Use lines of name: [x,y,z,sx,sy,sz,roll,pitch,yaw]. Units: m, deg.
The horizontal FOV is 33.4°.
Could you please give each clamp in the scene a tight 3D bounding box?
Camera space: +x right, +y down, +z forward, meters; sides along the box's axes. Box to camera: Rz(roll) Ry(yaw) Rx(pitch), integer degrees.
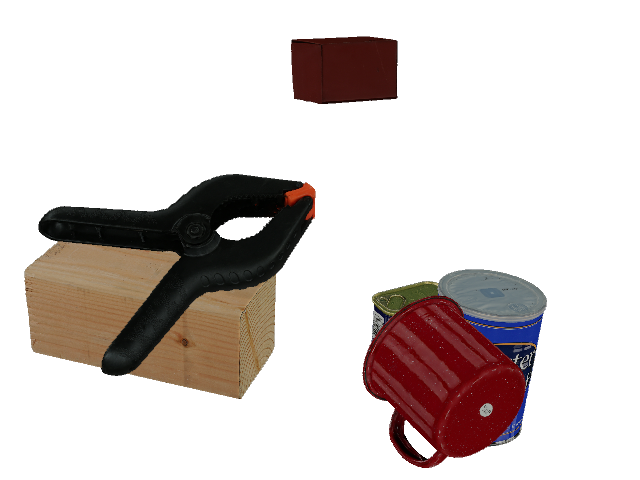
clamp: [-0.087,-0.002,0.665,0.171,0.120,0.039,-30,-20,-22]

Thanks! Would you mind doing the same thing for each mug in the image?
mug: [0.085,0.110,0.763,0.093,0.117,0.082,9,24,-41]

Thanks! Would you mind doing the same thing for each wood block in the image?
wood block: [-0.153,0.065,0.970,0.206,0.091,0.090,11,29,15]

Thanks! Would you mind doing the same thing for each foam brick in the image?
foam brick: [0.021,-0.146,0.913,0.078,0.051,0.053,-8,17,-28]

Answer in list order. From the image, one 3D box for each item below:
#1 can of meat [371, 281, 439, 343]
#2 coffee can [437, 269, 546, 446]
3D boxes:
can of meat: [0.113,0.107,1.341,0.101,0.084,0.058,-12,30,-27]
coffee can: [0.156,0.112,1.033,0.103,0.140,0.103,5,22,-2]
